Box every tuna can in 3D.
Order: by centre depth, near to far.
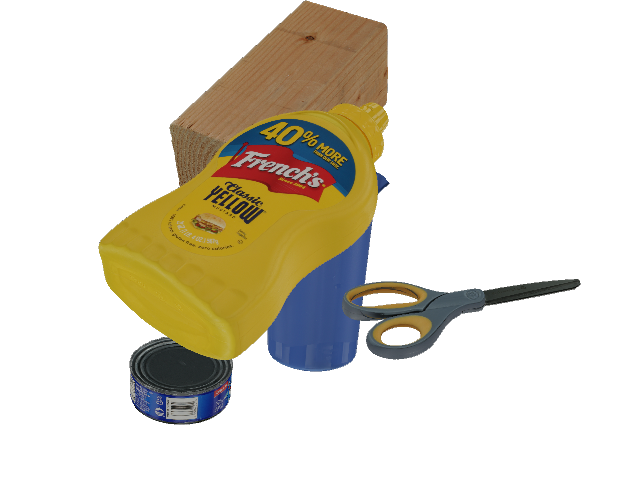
[{"bbox_3d":[-0.117,0.116,0.893,0.086,0.034,0.086,4,27,-2],"label":"tuna can"}]

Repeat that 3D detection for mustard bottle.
[{"bbox_3d":[-0.024,-0.021,0.596,0.096,0.058,0.191,28,52,27],"label":"mustard bottle"}]

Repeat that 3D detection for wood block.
[{"bbox_3d":[-0.029,-0.111,0.922,0.091,0.090,0.205,22,49,23],"label":"wood block"}]

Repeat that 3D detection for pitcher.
[{"bbox_3d":[-0.015,0.026,1.253,0.149,0.243,0.144,11,19,24],"label":"pitcher"}]

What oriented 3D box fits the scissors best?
[{"bbox_3d":[0.118,0.061,0.868,0.202,0.016,0.096,0,36,2],"label":"scissors"}]
